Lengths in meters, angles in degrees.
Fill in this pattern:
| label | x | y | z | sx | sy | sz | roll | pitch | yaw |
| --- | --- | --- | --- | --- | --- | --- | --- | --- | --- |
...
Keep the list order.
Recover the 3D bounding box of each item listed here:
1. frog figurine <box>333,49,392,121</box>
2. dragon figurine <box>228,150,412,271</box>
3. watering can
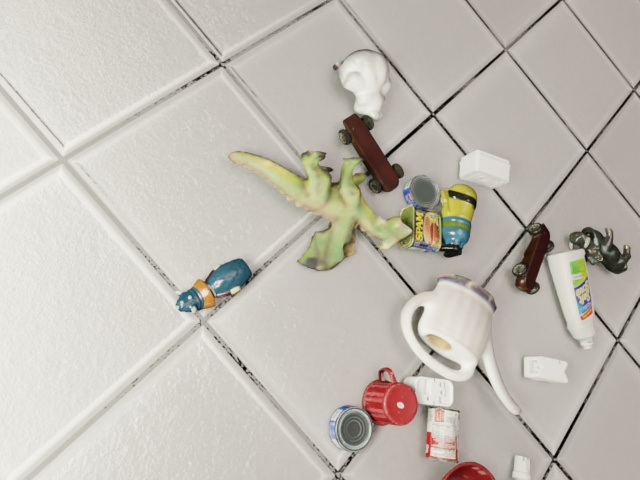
| label | x | y | z | sx | sy | sz | roll | pitch | yaw |
| --- | --- | --- | --- | --- | --- | --- | --- | --- | --- |
| frog figurine | 0.114 | -0.369 | 1.231 | 0.137 | 0.121 | 0.162 | 7 | 60 | -42 |
| dragon figurine | 0.003 | -0.055 | 1.100 | 0.410 | 0.121 | 0.245 | 4 | 81 | -15 |
| watering can | 0.334 | 0.218 | 1.152 | 0.346 | 0.102 | 0.228 | 35 | 63 | -9 |
